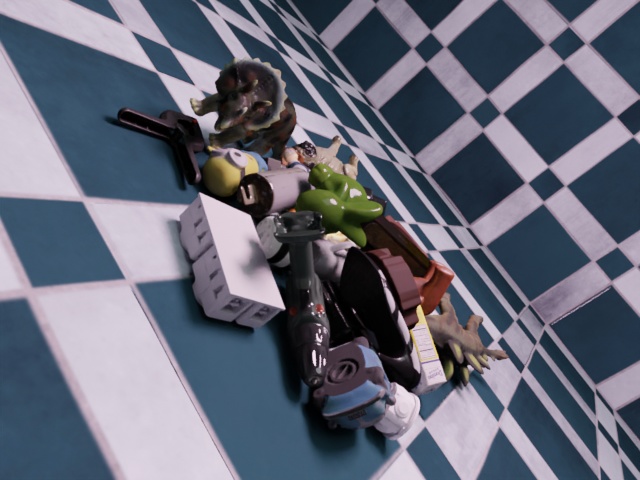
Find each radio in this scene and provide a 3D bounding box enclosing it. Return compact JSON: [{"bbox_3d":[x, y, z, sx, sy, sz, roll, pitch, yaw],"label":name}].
[{"bbox_3d":[0.144,0.039,1.226,0.229,0.131,0.073,41,23,-22],"label":"radio"}]

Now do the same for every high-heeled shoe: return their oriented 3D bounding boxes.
[{"bbox_3d":[0.114,0.132,0.930,0.145,0.086,0.249,34,37,-46],"label":"high-heeled shoe"}]

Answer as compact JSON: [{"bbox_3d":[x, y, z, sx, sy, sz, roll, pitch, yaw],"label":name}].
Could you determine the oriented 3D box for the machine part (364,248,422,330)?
[{"bbox_3d":[0.115,0.102,1.007,0.056,0.179,0.179,-14,60,-30],"label":"machine part"}]

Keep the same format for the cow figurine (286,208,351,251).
[{"bbox_3d":[-0.003,-0.005,1.091,0.167,0.098,0.068,25,32,-9],"label":"cow figurine"}]

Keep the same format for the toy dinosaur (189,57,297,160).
[{"bbox_3d":[-0.115,-0.244,1.081,0.404,0.192,0.131,0,71,-69],"label":"toy dinosaur"}]

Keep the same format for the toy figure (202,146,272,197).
[{"bbox_3d":[-0.149,-0.122,0.995,0.180,0.082,0.089,-9,101,-75],"label":"toy figure"}]

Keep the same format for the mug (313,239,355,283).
[{"bbox_3d":[0.011,0.034,0.985,0.107,0.110,0.081,29,44,-61],"label":"mug"}]

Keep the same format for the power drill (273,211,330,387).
[{"bbox_3d":[-0.020,0.071,0.803,0.232,0.086,0.207,-100,180,-65],"label":"power drill"}]

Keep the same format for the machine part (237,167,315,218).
[{"bbox_3d":[-0.077,-0.090,0.984,0.079,0.079,0.243,52,25,6],"label":"machine part"}]

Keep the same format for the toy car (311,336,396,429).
[{"bbox_3d":[0.050,0.223,0.794,0.162,0.109,0.102,-106,173,-69],"label":"toy car"}]

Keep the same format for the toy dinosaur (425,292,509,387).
[{"bbox_3d":[0.286,0.222,1.243,0.471,0.105,0.199,24,35,-28],"label":"toy dinosaur"}]

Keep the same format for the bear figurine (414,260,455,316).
[{"bbox_3d":[0.165,0.077,1.144,0.196,0.132,0.120,27,6,3],"label":"bear figurine"}]

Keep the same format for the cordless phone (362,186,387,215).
[{"bbox_3d":[0.058,-0.047,1.255,0.184,0.146,0.089,-9,27,-39],"label":"cordless phone"}]

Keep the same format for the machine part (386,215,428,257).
[{"bbox_3d":[0.203,0.043,1.404,0.201,0.087,0.201,50,19,0],"label":"machine part"}]

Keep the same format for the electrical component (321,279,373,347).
[{"bbox_3d":[0.040,0.139,0.957,0.115,0.058,0.134,12,42,-55],"label":"electrical component"}]

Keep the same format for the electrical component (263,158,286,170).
[{"bbox_3d":[-0.098,-0.133,1.136,0.102,0.045,0.078,17,80,-62],"label":"electrical component"}]

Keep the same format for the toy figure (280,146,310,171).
[{"bbox_3d":[-0.058,-0.169,1.271,0.064,0.057,0.154,-7,59,-36],"label":"toy figure"}]

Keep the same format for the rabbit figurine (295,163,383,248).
[{"bbox_3d":[0.021,-0.047,0.940,0.159,0.121,0.170,29,19,14],"label":"rabbit figurine"}]

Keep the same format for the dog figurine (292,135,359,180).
[{"bbox_3d":[0.005,-0.179,1.403,0.172,0.121,0.190,49,35,7],"label":"dog figurine"}]
